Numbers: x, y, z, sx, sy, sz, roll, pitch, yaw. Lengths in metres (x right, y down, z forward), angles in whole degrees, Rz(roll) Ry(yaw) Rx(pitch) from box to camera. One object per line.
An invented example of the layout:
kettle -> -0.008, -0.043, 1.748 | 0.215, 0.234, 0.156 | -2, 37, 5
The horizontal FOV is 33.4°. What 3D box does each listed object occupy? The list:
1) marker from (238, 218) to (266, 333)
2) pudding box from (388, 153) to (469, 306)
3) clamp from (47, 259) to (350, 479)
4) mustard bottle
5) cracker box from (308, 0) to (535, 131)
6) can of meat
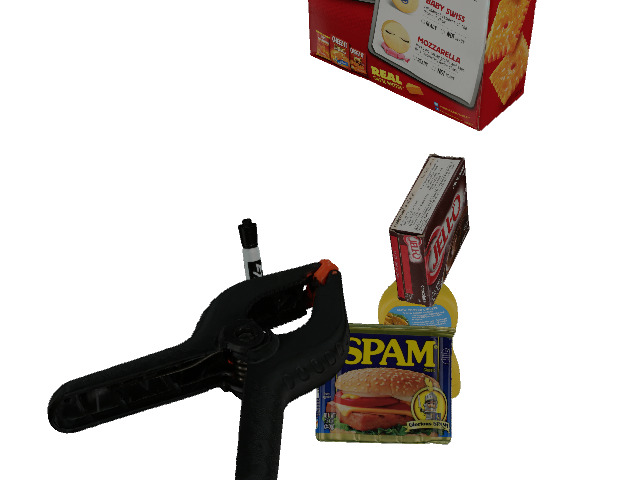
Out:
marker -> -0.067, 0.037, 1.079 | 0.020, 0.121, 0.020 | -7, 15, 2
pudding box -> 0.101, -0.010, 0.973 | 0.039, 0.090, 0.113 | 10, 46, 21
clamp -> -0.032, 0.067, 0.521 | 0.120, 0.039, 0.171 | 32, 47, 28
mustard bottle -> 0.118, 0.102, 1.292 | 0.096, 0.192, 0.058 | -3, 21, 6
cracker box -> 0.071, -0.205, 0.754 | 0.164, 0.214, 0.072 | 29, 51, 29
can of meat -> 0.046, 0.105, 0.776 | 0.102, 0.084, 0.057 | 2, -10, -5
